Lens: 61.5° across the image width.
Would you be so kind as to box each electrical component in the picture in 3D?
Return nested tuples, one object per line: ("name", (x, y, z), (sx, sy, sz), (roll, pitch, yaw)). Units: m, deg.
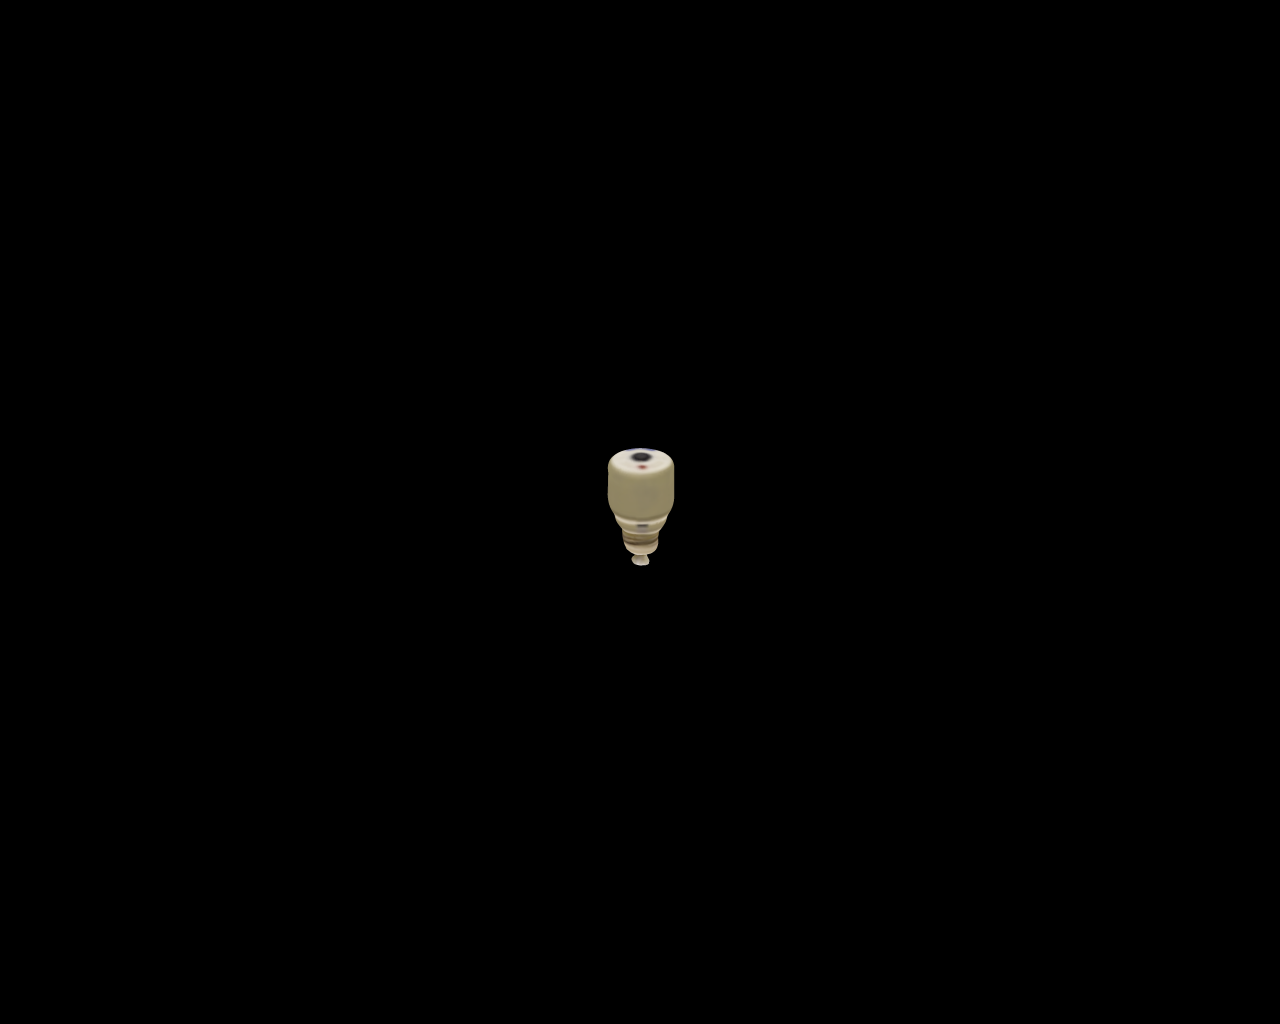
("electrical component", (0.001, -0.003, 0.650), (0.040, 0.078, 0.040), (0, 28, 0))
